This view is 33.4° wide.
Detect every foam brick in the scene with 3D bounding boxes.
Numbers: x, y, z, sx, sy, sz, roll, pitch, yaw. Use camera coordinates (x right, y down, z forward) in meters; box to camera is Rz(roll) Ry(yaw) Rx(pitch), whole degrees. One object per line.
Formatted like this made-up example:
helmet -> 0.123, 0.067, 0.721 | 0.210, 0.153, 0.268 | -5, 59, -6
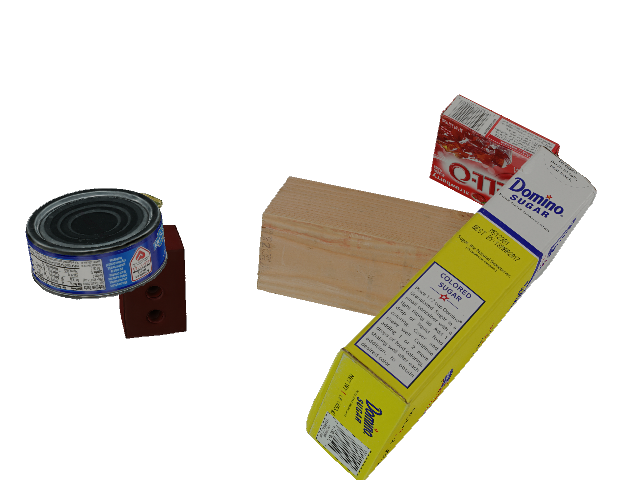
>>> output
foam brick -> -0.140, 0.033, 0.882 | 0.053, 0.078, 0.051 | -6, 26, -14

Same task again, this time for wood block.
wood block -> 0.051, 0.013, 1.042 | 0.206, 0.090, 0.090 | 12, 30, 11

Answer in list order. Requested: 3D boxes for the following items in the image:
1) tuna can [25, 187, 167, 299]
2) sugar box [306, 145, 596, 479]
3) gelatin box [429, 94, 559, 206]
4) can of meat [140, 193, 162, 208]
tuna can -> -0.141, 0.000, 0.672 | 0.086, 0.034, 0.086 | -1, 30, 0
sugar box -> 0.069, 0.035, 0.544 | 0.176, 0.048, 0.093 | -40, -17, -32
gelatin box -> 0.129, -0.058, 0.798 | 0.089, 0.030, 0.073 | 30, -32, 19
can of meat -> -0.221, 0.001, 1.153 | 0.101, 0.084, 0.058 | -15, 26, -41
